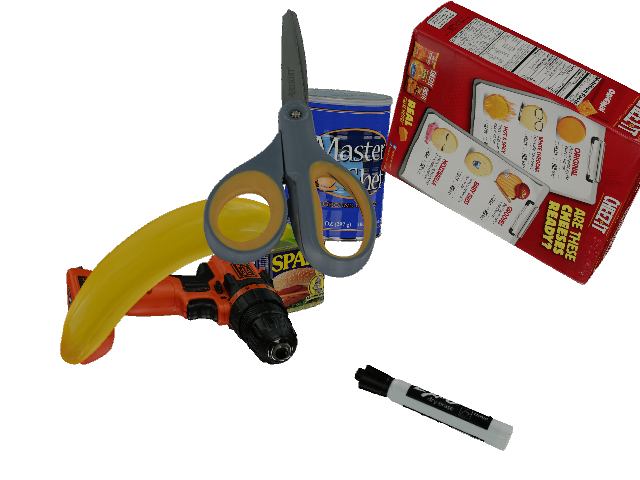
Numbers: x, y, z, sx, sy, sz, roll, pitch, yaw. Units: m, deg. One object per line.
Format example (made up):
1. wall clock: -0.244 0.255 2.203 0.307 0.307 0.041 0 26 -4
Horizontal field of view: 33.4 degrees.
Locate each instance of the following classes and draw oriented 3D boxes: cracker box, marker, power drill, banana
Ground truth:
1. cracker box: 0.168 -0.084 0.910 0.214 0.164 0.072 31 50 18
2. marker: 0.081 0.120 0.779 0.121 0.020 0.020 22 7 17
3. power drill: -0.126 0.065 0.952 0.187 0.057 0.185 -4 22 -19
4. banana: -0.105 0.019 0.735 0.198 0.069 0.037 -25 10 6

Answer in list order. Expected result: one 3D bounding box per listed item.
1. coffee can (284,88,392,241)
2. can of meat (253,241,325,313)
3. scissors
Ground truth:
1. coffee can: 0.016 -0.078 1.075 0.103 0.140 0.103 4 12 -1
2. can of meat: -0.042 0.037 1.245 0.101 0.084 0.058 -11 20 -35
3. scissors: -0.030 -0.056 0.580 0.096 0.202 0.016 -12 -39 -14
